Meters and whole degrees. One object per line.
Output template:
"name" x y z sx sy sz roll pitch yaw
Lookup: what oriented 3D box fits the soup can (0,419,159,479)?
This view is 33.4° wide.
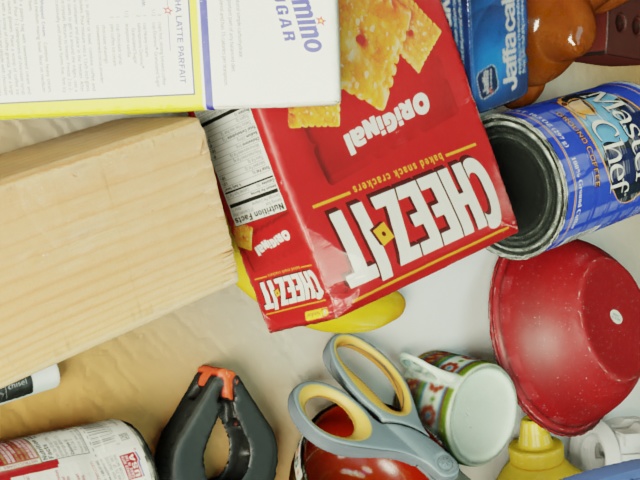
"soup can" -0.141 0.132 0.539 0.102 0.069 0.068 -7 98 -40

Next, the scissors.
"scissors" 0.056 0.141 0.648 0.096 0.016 0.202 -19 61 -39

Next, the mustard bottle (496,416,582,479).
"mustard bottle" 0.170 0.226 0.809 0.096 0.058 0.191 -14 102 -33

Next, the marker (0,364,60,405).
"marker" -0.187 0.082 0.528 0.120 0.020 0.020 -16 103 -38

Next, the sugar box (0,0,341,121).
"sugar box" -0.079 -0.108 0.522 0.176 0.048 0.093 -2 97 0

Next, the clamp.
"clamp" -0.053 0.162 0.633 0.120 0.039 0.171 11 86 -42

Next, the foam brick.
"foam brick" 0.225 -0.164 0.828 0.078 0.051 0.053 -2 95 -40

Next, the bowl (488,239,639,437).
"bowl" 0.198 0.063 0.795 0.161 0.055 0.162 14 68 -40

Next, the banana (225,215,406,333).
"banana" -0.016 0.014 0.653 0.197 0.037 0.069 43 68 -34

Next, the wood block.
"wood block" -0.152 0.011 0.506 0.205 0.090 0.091 -24 109 -36

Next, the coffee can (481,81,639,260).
"coffee can" 0.177 -0.052 0.764 0.140 0.103 0.103 -18 105 -37

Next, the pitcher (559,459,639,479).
"pitcher" 0.142 0.244 0.702 0.242 0.145 0.149 -8 67 -15

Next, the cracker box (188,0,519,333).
"cracker box" 0.013 -0.076 0.618 0.163 0.072 0.214 -22 94 -38
